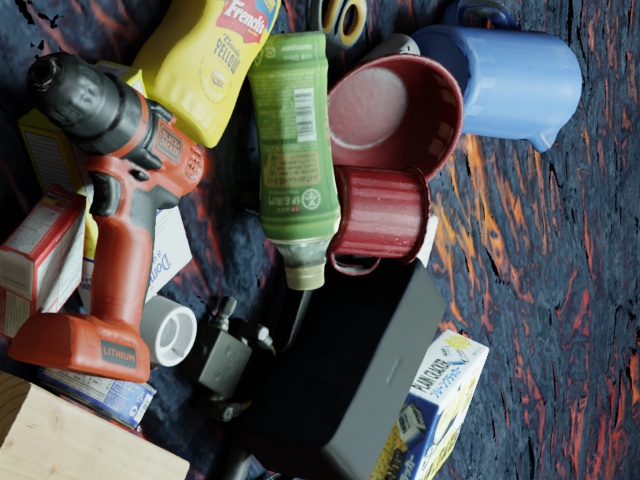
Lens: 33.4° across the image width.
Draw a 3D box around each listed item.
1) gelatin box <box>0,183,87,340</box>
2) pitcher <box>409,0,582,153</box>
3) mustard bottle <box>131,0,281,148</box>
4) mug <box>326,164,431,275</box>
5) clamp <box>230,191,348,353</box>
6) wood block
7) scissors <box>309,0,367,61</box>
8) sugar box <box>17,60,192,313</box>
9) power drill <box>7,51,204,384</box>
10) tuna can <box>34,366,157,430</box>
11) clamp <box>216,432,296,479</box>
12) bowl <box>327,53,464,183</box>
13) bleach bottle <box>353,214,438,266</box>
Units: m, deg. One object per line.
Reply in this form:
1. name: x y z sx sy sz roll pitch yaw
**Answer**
1. gelatin box: -0.190 0.018 0.728 0.073 0.030 0.089 -63 173 -46
2. pitcher: 0.181 -0.187 1.194 0.242 0.149 0.145 -6 124 -54
3. mustard bottle: -0.077 -0.175 0.835 0.096 0.058 0.191 44 66 -53
4. mug: 0.042 -0.017 0.992 0.081 0.093 0.117 5 126 -22
5. clamp: -0.007 0.001 1.041 0.209 0.036 0.164 -34 122 -50
6. wood block: -0.195 0.162 0.768 0.090 0.091 0.206 -65 148 -14
7. scissors: 0.003 -0.161 1.009 0.096 0.016 0.202 4 101 -58
8. sugar box: -0.154 -0.033 0.789 0.093 0.048 0.176 -47 143 -39
9. power drill: -0.141 -0.008 0.683 0.184 0.057 0.187 36 63 -64
10. tuna can: -0.167 0.108 0.792 0.033 0.086 0.086 -63 147 -15
11. clamp: -0.089 0.247 1.030 0.171 0.039 0.120 -47 127 -40
12. bowl: 0.055 -0.114 1.021 0.162 0.055 0.162 -12 127 -16
13. bleach bottle: 0.062 0.089 1.177 0.102 0.068 0.251 -7 112 -56
